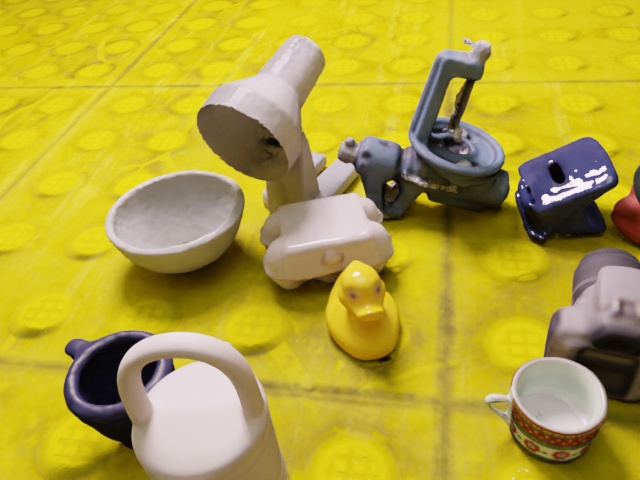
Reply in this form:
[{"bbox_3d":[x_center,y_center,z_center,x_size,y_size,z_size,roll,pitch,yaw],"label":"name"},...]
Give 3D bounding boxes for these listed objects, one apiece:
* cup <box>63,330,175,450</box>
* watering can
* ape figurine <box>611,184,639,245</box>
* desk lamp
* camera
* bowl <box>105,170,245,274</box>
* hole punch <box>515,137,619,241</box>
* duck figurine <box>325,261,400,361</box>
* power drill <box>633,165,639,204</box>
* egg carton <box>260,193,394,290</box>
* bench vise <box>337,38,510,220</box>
[{"bbox_3d":[-0.177,0.139,0.514,0.117,0.095,0.092,19,47,28],"label":"cup"},{"bbox_3d":[-0.083,0.144,0.418,0.101,0.194,0.172,-18,41,-12],"label":"watering can"},{"bbox_3d":[0.378,-0.044,0.653,0.077,0.092,0.076,0,41,9],"label":"ape figurine"},{"bbox_3d":[-0.043,-0.130,0.719,0.117,0.214,0.203,16,45,25],"label":"desk lamp"},{"bbox_3d":[0.288,0.067,0.528,0.143,0.101,0.137,9,43,18],"label":"camera"},{"bbox_3d":[-0.170,-0.011,0.706,0.167,0.075,0.167,-4,40,4],"label":"bowl"},{"bbox_3d":[0.291,-0.064,0.689,0.101,0.091,0.108,-3,40,5],"label":"hole punch"},{"bbox_3d":[0.041,0.058,0.585,0.077,0.086,0.104,-13,40,-7],"label":"duck figurine"},{"bbox_3d":[0.407,-0.032,0.544,0.229,0.209,0.075,-9,40,-3],"label":"power drill"},{"bbox_3d":[0.006,0.002,0.668,0.150,0.069,0.107,-11,40,-4],"label":"egg carton"},{"bbox_3d":[0.127,-0.121,0.679,0.207,0.220,0.121,-11,40,-5],"label":"bench vise"}]
